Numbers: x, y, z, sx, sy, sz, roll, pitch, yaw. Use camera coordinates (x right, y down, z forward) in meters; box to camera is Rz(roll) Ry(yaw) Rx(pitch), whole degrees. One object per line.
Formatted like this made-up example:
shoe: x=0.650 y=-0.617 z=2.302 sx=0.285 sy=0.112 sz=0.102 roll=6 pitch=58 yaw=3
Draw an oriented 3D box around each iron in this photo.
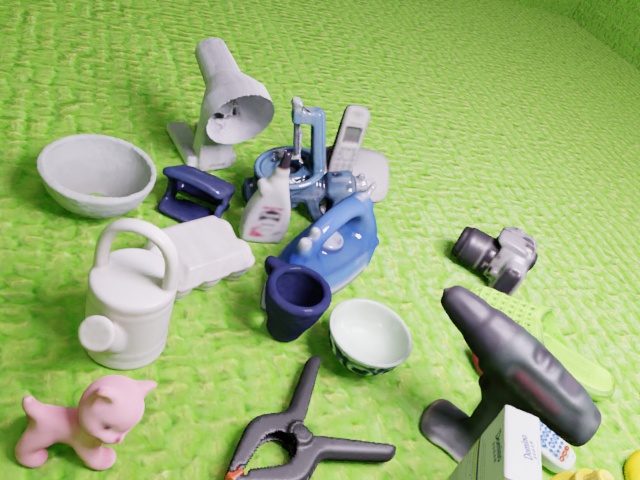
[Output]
iron: x=0.008 y=0.003 z=0.884 sx=0.118 sy=0.141 sz=0.259 roll=35 pitch=40 yaw=15

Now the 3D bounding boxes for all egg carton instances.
egg carton: x=-0.175 y=0.024 z=0.826 sx=0.151 sy=0.069 sz=0.107 roll=-21 pitch=55 yaw=-41

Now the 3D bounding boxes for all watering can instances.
watering can: x=-0.217 y=0.061 z=0.661 sx=0.101 sy=0.194 sz=0.172 roll=7 pitch=41 yaw=-20

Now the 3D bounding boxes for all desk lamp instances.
desk lamp: x=-0.181 y=-0.225 z=0.999 sx=0.118 sy=0.213 sz=0.202 roll=-10 pitch=49 yaw=-35

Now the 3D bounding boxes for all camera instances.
camera: x=0.324 y=0.017 z=1.059 sx=0.136 sy=0.101 sz=0.143 roll=31 pitch=39 yaw=10

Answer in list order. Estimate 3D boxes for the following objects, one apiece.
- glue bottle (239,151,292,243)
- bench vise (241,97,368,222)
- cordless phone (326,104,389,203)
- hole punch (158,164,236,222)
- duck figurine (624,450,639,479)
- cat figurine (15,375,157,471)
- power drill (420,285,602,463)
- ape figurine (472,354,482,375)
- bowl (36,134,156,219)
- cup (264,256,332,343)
glue bottle: x=-0.074 y=-0.068 z=0.901 sx=0.078 sy=0.173 sz=0.037 roll=2 pitch=43 yaw=-25
bench vise: x=-0.014 y=-0.138 z=0.975 sx=0.208 sy=0.219 sz=0.121 roll=-4 pitch=46 yaw=-30
cordless phone: x=0.078 y=-0.161 z=1.077 sx=0.148 sy=0.185 sz=0.094 roll=1 pitch=43 yaw=-26
hole punch: x=-0.197 y=-0.085 z=0.926 sx=0.108 sy=0.091 sz=0.101 roll=24 pitch=38 yaw=1
duck figurine: x=0.477 y=0.328 z=0.783 sx=0.078 sy=0.086 sz=0.104 roll=10 pitch=40 yaw=-16
cat figurine: x=-0.235 y=0.175 z=0.580 sx=0.128 sy=0.117 sz=0.067 roll=8 pitch=40 yaw=-18
power drill: x=0.211 y=0.188 z=0.715 sx=0.229 sy=0.208 sz=0.076 roll=34 pitch=40 yaw=14
ape figurine: x=0.276 y=0.165 z=0.868 sx=0.077 sy=0.092 sz=0.076 roll=29 pitch=38 yaw=7
bowl: x=-0.337 y=-0.085 z=0.869 sx=0.168 sy=0.074 sz=0.167 roll=14 pitch=39 yaw=-11
cup: x=-0.048 y=0.087 z=0.795 sx=0.092 sy=0.095 sz=0.117 roll=-19 pitch=54 yaw=-41
